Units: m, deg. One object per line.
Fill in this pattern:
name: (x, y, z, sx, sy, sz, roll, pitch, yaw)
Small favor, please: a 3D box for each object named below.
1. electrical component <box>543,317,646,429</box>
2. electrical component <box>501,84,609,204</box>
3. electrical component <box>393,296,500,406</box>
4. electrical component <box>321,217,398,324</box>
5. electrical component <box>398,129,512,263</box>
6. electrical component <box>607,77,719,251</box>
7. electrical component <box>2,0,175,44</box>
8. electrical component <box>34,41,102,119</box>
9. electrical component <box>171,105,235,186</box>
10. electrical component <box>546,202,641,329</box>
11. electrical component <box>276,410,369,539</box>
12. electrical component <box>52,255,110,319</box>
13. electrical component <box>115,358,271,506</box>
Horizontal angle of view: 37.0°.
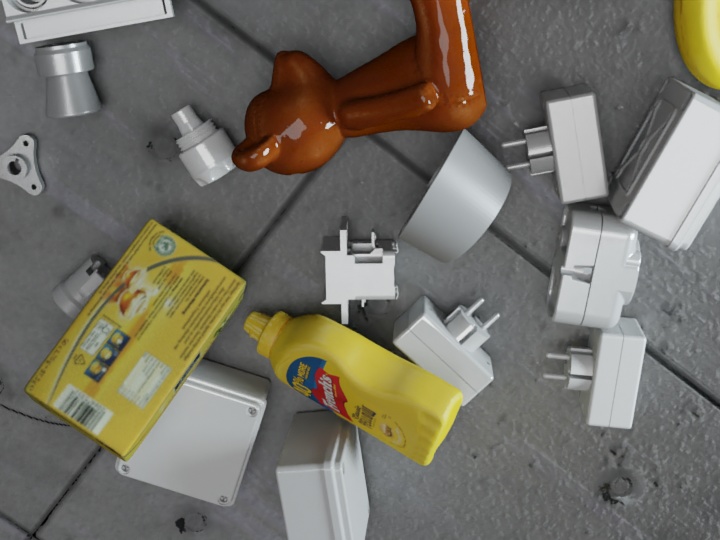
electrical component: (0.193, 0.084, 0.906, 0.076, 0.047, 0.083, 5, 108, 2)
electrical component: (0.151, -0.096, 0.850, 0.076, 0.047, 0.083, -10, 107, 7)
electrical component: (0.083, 0.055, 0.903, 0.083, 0.047, 0.076, 43, 105, -10)
electrical component: (0.000, 0.000, 0.893, 0.064, 0.042, 0.081, 0, 109, 2)
electrical component: (0.070, -0.057, 0.841, 0.064, 0.099, 0.099, 35, 107, -14)
electrical component: (0.240, -0.083, 0.817, 0.056, 0.108, 0.108, 26, 108, -2)
electrical component: (-0.207, -0.223, 0.820, 0.121, 0.063, 0.078, -9, 107, 6)
electrical component: (-0.232, -0.152, 0.855, 0.045, 0.045, 0.055, -6, 107, 5)
electrical component: (-0.128, -0.102, 0.866, 0.043, 0.043, 0.062, -29, 103, 12)
electrical component: (0.191, -0.003, 0.874, 0.059, 0.053, 0.095, 8, 108, 1)
electrical component: (-0.030, 0.189, 0.921, 0.056, 0.108, 0.108, -6, 108, 8)
electrical component: (-0.231, 0.015, 0.913, 0.046, 0.040, 0.040, -44, 101, 9)
electrical component: (-0.145, 0.136, 0.937, 0.109, 0.056, 0.108, 18, 108, -3)
